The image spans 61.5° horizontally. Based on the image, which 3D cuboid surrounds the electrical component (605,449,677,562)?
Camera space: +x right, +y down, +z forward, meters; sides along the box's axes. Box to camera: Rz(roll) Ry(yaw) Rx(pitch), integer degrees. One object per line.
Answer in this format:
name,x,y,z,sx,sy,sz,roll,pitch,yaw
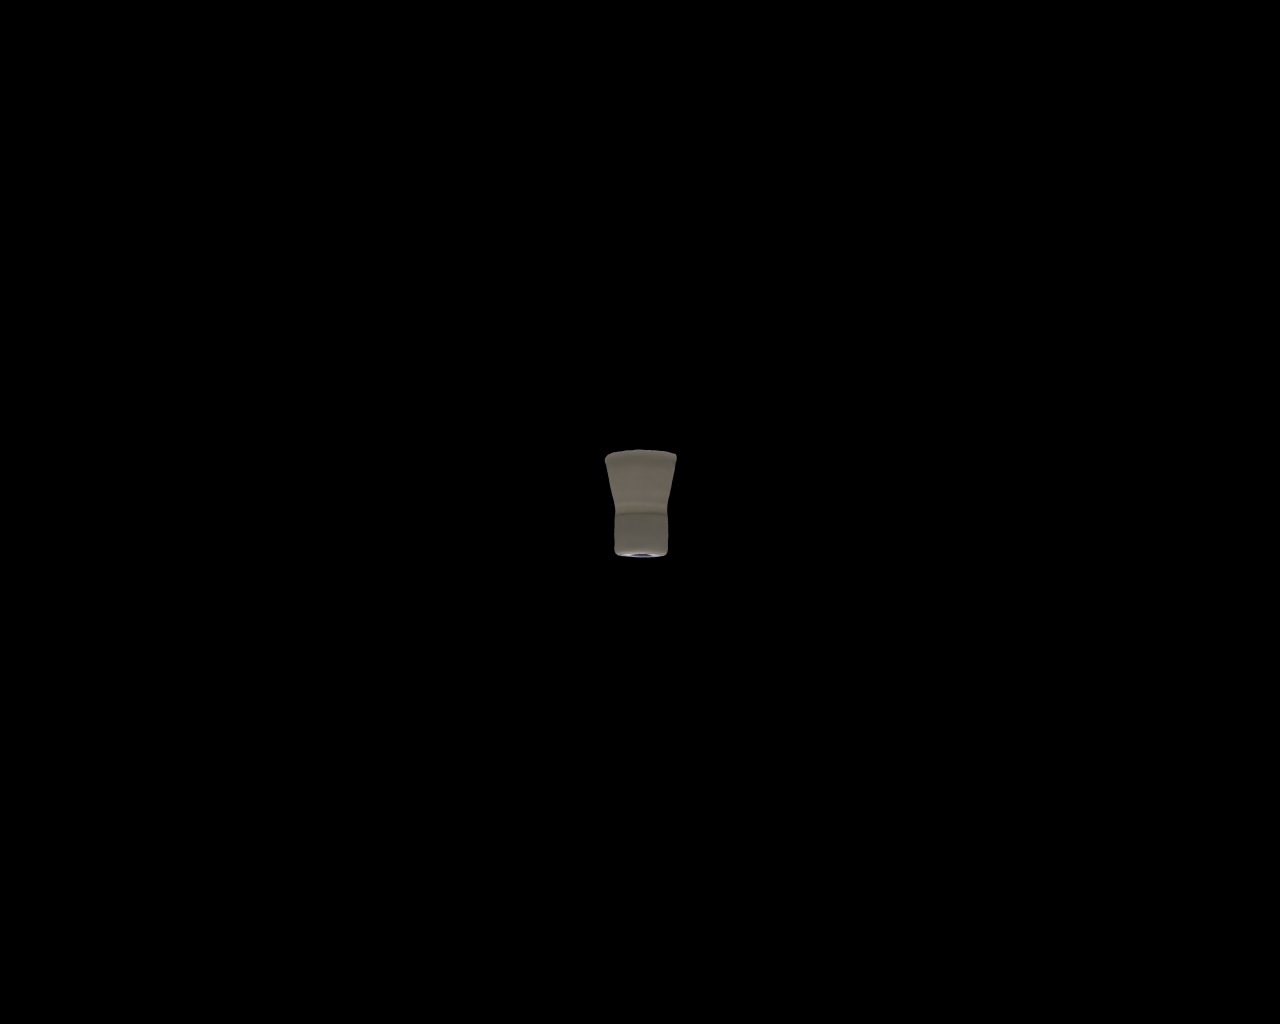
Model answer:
electrical component,0.001,-0.003,0.650,0.044,0.065,0.044,0,-7,0
